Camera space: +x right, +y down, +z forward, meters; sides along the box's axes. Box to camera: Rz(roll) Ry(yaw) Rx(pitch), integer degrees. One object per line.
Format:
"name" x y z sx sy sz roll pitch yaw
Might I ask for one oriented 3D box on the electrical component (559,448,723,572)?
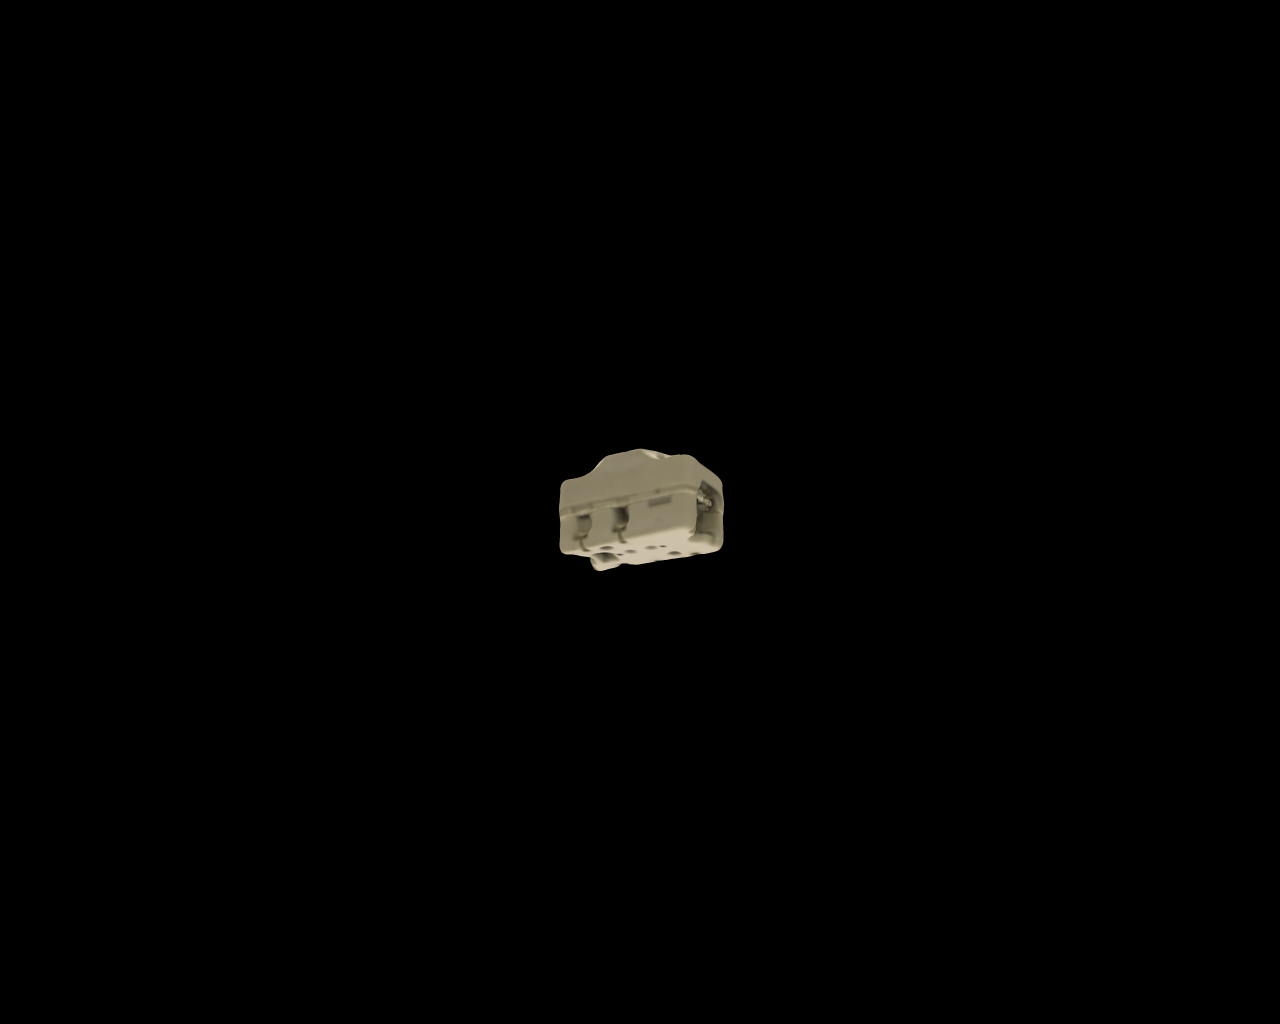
"electrical component" 0.001 -0.003 0.650 0.089 0.056 0.050 -11 -23 27
